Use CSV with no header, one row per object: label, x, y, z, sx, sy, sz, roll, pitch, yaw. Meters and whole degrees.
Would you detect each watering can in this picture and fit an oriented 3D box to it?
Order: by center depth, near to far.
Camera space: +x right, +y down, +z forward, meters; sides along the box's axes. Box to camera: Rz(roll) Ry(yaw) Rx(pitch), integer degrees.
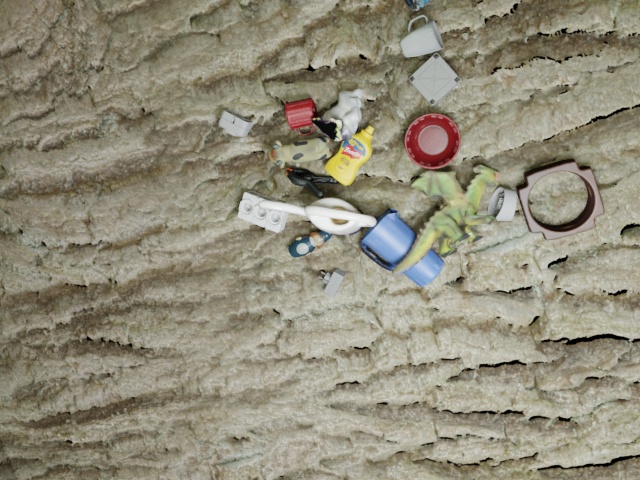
watering can,0.005,-0.079,1.563,0.348,0.104,0.223,10,-3,14

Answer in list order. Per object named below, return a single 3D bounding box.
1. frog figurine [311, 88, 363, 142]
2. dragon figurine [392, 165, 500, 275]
frog figurine,0.073,-0.375,1.546,0.162,0.121,0.137,-50,24,-26
dragon figurine,0.349,-0.086,1.496,0.410,0.246,0.121,-26,-19,3
